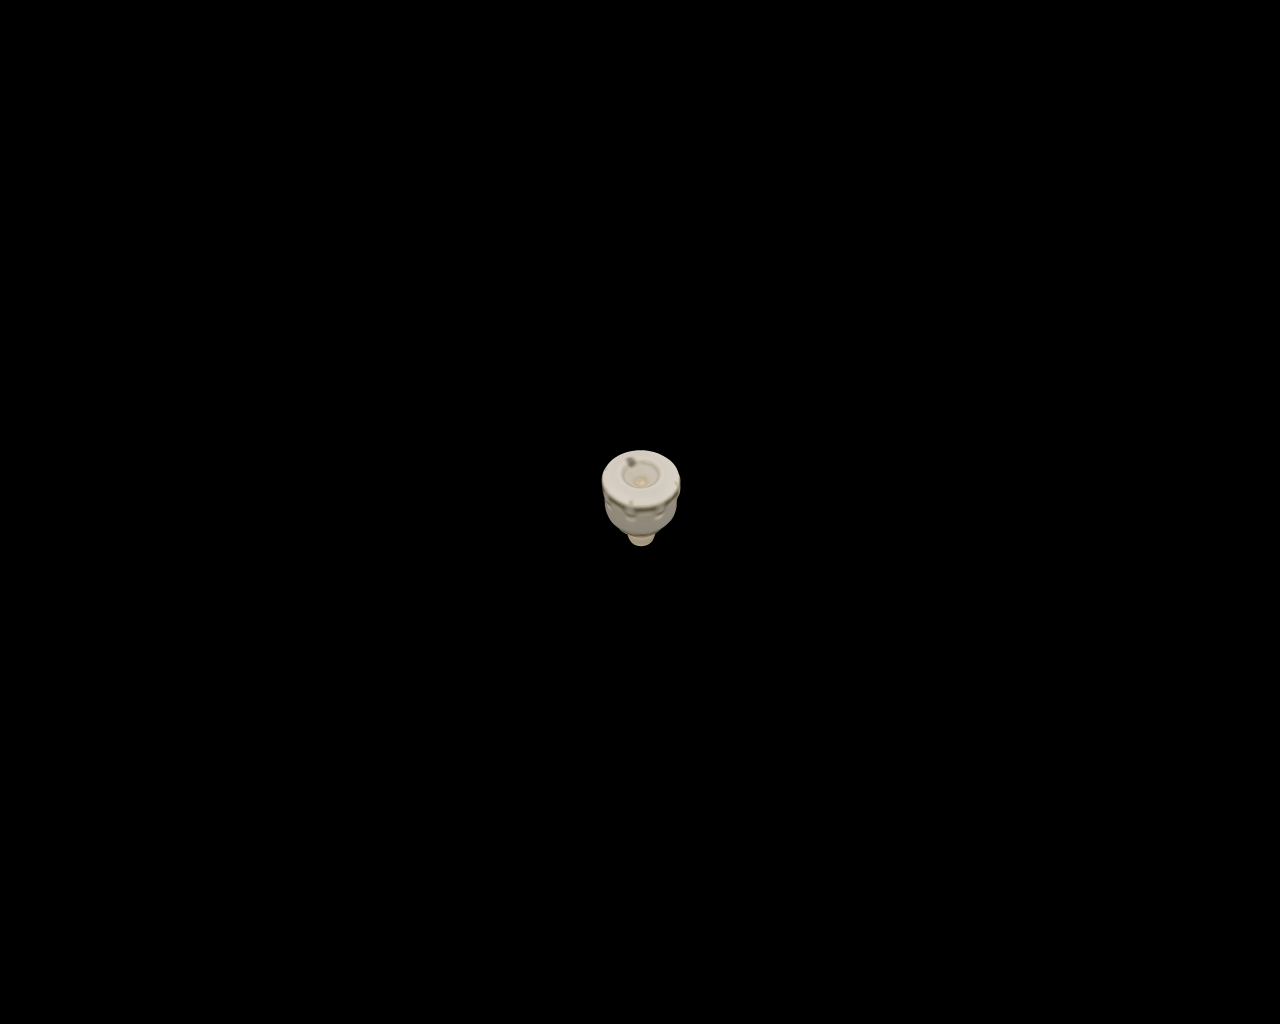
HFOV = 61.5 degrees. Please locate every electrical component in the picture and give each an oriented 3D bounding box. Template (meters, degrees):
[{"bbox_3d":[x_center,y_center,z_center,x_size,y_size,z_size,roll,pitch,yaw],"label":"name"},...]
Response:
[{"bbox_3d":[0.001,-0.003,0.650,0.048,0.048,0.062,0,-41,0],"label":"electrical component"}]
